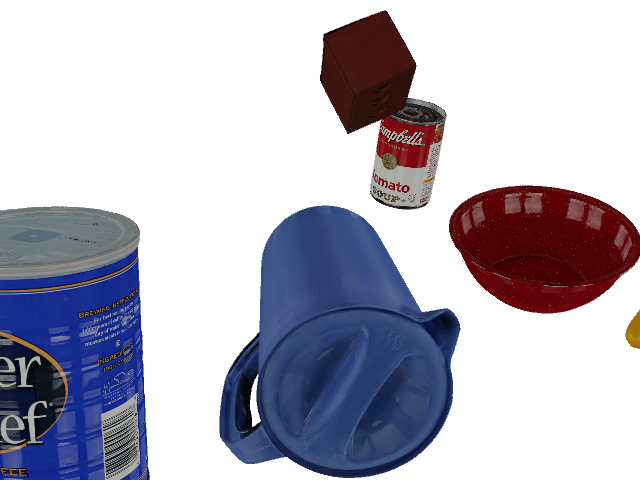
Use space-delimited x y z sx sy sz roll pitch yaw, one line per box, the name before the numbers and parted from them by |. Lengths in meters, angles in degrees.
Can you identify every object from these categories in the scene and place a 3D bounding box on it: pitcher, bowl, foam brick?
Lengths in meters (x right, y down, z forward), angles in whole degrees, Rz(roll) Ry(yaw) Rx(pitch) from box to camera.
pitcher | 0.004 0.067 0.820 0.149 0.145 0.243 7 20 -9
bowl | 0.189 0.014 0.918 0.162 0.055 0.162 0 33 0
foam brick | 0.034 -0.125 0.797 0.053 0.051 0.078 -24 -14 -8

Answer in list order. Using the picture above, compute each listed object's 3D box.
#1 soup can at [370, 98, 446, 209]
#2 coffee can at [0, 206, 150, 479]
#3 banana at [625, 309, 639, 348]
soup can | 0.092 -0.093 1.141 0.068 0.102 0.068 6 29 -4
coffee can | -0.141 0.063 0.542 0.103 0.140 0.103 0 17 0
banana | 0.305 0.042 0.738 0.198 0.037 0.069 -3 33 2
